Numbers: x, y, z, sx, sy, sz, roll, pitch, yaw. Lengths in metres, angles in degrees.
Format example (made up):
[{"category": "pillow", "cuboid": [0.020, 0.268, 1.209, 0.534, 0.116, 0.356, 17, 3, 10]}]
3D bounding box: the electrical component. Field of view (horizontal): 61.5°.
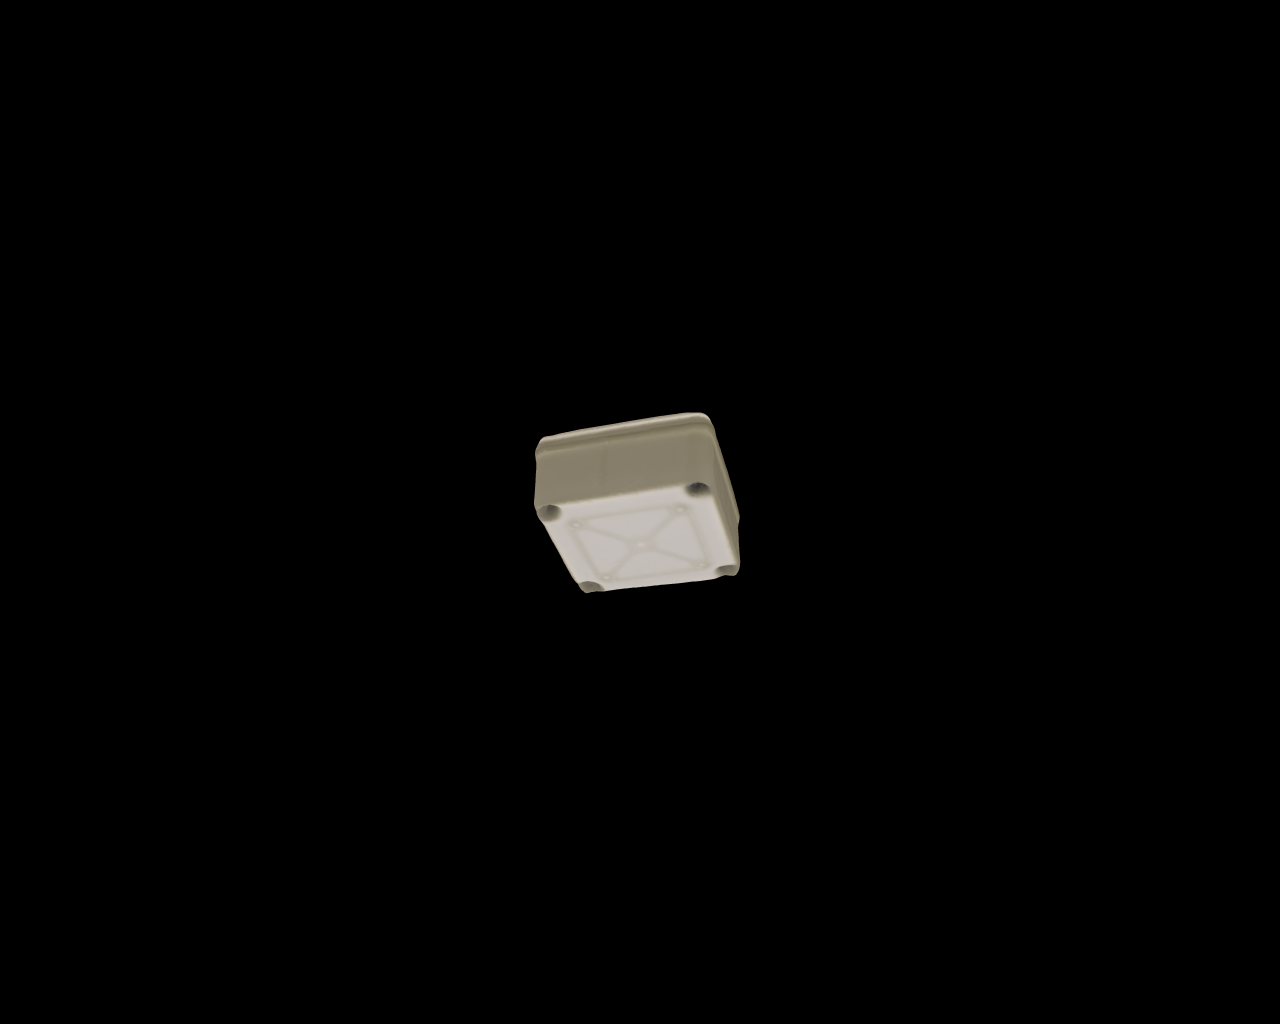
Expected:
[{"category": "electrical component", "cuboid": [0.001, -0.003, 0.650, 0.109, 0.056, 0.108, -8, -35, 11]}]
